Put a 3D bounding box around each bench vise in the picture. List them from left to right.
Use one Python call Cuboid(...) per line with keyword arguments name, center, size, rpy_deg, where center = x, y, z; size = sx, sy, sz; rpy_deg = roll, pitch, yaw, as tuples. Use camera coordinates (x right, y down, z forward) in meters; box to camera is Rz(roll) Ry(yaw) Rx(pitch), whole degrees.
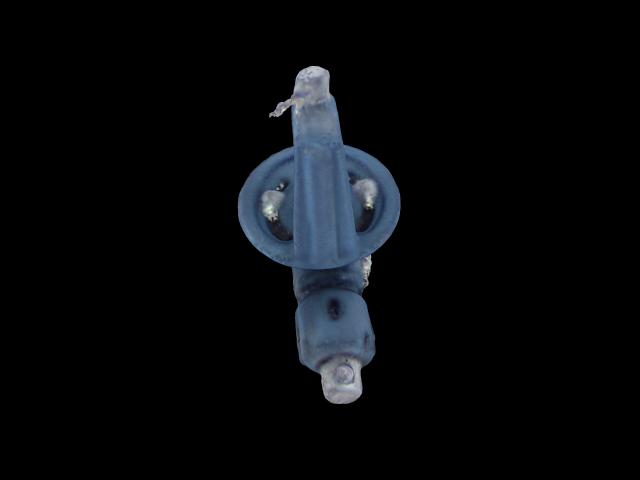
Cuboid(name="bench vise", center=(0.015, -0.003, 0.402), size=(0.121, 0.220, 0.207), rpy_deg=(-24, 72, -8))
